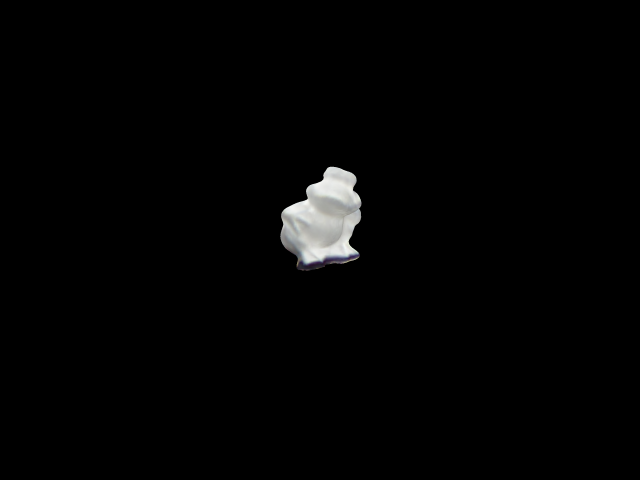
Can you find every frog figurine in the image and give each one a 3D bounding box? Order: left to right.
[{"bbox_3d":[0.003,-0.043,0.850,0.137,0.158,0.124,-3,13,-11],"label":"frog figurine"}]
